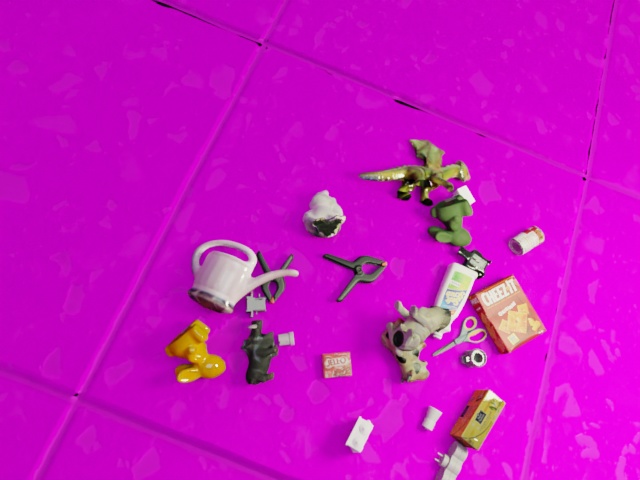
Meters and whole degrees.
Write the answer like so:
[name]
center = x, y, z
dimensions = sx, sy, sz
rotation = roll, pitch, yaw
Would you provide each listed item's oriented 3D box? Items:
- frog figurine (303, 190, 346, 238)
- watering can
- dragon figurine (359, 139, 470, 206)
[frog figurine]
center = 0.005, -0.086, 1.718
dimensions = 0.138, 0.120, 0.163
rotation = -21, 41, -6
[watering can]
center = -0.257, 0.122, 1.572
dimensions = 0.349, 0.102, 0.228
rotation = 18, 69, 18
[dragon figurine]
center = 0.348, -0.261, 1.831
dimensions = 0.410, 0.119, 0.248
rotation = 15, 54, -6
